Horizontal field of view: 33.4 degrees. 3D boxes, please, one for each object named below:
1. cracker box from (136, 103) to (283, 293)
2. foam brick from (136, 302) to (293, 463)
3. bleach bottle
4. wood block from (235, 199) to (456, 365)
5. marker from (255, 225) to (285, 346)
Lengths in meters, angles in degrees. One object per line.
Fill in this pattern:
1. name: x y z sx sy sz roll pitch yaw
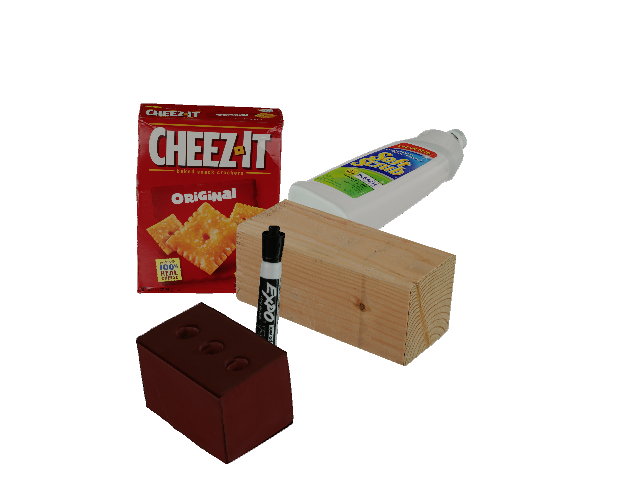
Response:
1. cracker box: -0.130 -0.045 1.237 0.164 0.214 0.072 1 22 -7
2. foam brick: -0.061 0.081 0.617 0.078 0.051 0.052 25 40 37
3. bleach bottle: 0.083 -0.078 1.294 0.103 0.068 0.250 28 45 35
4. wood block: 0.022 0.038 1.079 0.206 0.091 0.090 20 31 30
5. marker: -0.042 0.047 0.871 0.020 0.121 0.020 5 16 -1
